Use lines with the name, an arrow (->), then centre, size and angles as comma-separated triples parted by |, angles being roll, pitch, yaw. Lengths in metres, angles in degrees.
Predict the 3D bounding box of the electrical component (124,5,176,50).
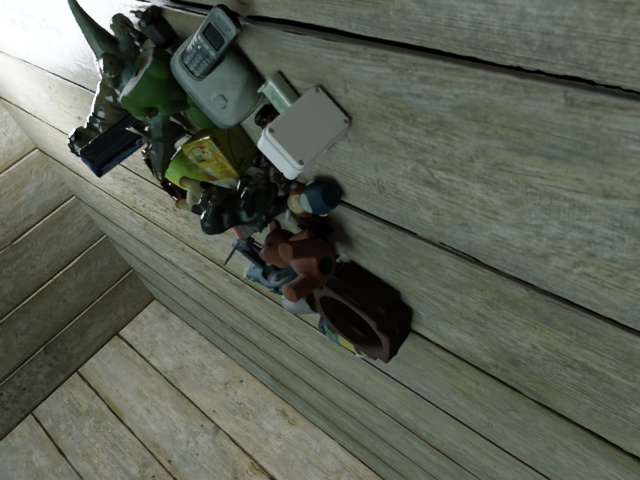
electrical component -> -0.298, -0.367, 0.940 | 0.078, 0.045, 0.102 | 54, 156, -19

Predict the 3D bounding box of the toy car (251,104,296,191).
toy car -> -0.079, -0.152, 0.937 | 0.089, 0.053, 0.202 | 39, 156, 6

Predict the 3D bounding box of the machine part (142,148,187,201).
machine part -> -0.389, -0.172, 1.394 | 0.179, 0.056, 0.179 | 44, 160, 20

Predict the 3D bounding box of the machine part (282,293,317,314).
machine part -> -0.033, 0.146, 1.332 | 0.079, 0.079, 0.243 | 48, 156, -9

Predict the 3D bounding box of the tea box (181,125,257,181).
tea box -> -0.201, -0.177, 1.072 | 0.170, 0.068, 0.098 | 5, 136, 56

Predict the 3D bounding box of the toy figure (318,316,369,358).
toy figure -> 0.071, 0.218, 1.279 | 0.180, 0.082, 0.089 | 26, 154, 41

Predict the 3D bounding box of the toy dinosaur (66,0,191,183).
toy dinosaur -> -0.382, -0.320, 1.084 | 0.192, 0.131, 0.404 | 4, 128, 56

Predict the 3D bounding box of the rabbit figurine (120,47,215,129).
rabbit figurine -> -0.237, -0.266, 0.954 | 0.170, 0.121, 0.159 | 28, 157, -36

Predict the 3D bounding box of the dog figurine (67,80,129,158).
dog figurine -> -0.509, -0.287, 1.242 | 0.121, 0.190, 0.172 | 32, 153, 26

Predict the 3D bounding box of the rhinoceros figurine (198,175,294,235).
rhinoceros figurine -> -0.135, -0.060, 1.023 | 0.073, 0.190, 0.112 | 37, 138, 56

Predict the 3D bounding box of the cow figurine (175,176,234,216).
cow figurine -> -0.196, -0.076, 1.150 | 0.127, 0.085, 0.194 | 19, -177, 37

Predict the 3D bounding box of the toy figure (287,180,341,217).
toy figure -> -0.020, -0.074, 0.966 | 0.155, 0.058, 0.064 | -4, 83, 60

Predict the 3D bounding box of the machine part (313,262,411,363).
machine part -> 0.088, 0.149, 1.126 | 0.201, 0.087, 0.201 | 33, 153, 25

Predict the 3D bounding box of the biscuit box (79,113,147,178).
biscuit box -> -0.443, -0.228, 1.214 | 0.063, 0.203, 0.059 | 45, 159, 1

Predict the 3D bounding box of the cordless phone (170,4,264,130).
cordless phone -> -0.136, -0.261, 0.808 | 0.146, 0.089, 0.184 | 50, 152, -13

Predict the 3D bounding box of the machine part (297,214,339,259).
machine part -> -0.002, -0.003, 1.079 | 0.084, 0.039, 0.138 | 21, 147, 35

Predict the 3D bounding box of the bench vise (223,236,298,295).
bench vise -> -0.124, 0.046, 1.230 | 0.224, 0.129, 0.240 | 10, 159, 41

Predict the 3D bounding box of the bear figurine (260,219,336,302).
bear figurine -> -0.065, 0.029, 1.044 | 0.196, 0.132, 0.120 | 17, 116, 44
